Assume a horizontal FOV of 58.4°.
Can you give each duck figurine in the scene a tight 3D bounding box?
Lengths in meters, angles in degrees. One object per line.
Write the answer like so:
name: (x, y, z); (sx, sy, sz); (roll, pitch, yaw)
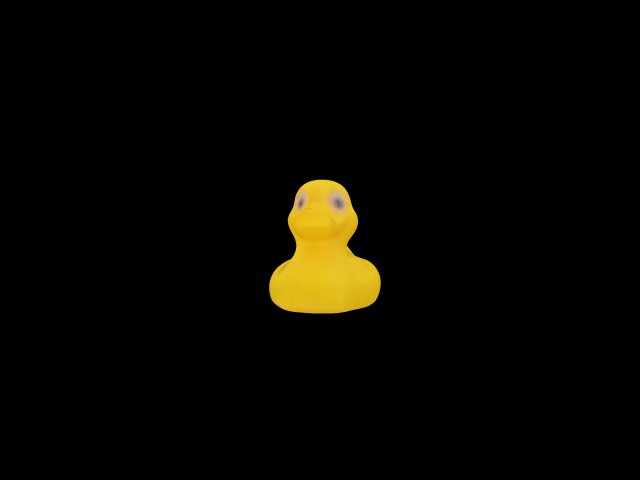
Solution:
duck figurine: (0.004, 0.001, 0.400); (0.077, 0.086, 0.105); (0, 2, 12)
